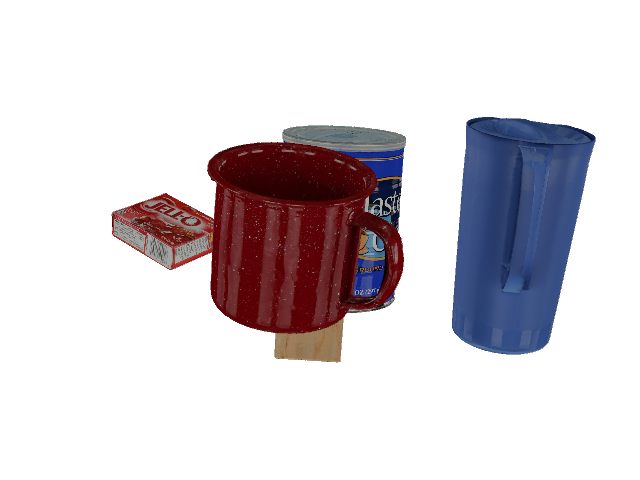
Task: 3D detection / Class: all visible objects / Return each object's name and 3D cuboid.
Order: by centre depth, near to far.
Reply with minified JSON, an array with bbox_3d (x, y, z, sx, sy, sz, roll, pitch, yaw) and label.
[{"bbox_3d":[-0.008,0.002,0.590,0.117,0.081,0.093,17,26,23],"label":"mug"},{"bbox_3d":[0.016,-0.021,0.899,0.103,0.140,0.103,3,13,-1],"label":"coffee can"},{"bbox_3d":[-0.151,-0.011,1.055,0.089,0.030,0.073,28,34,31],"label":"gelatin box"},{"bbox_3d":[0.206,-0.004,1.131,0.148,0.243,0.145,-9,22,-39],"label":"pitcher"},{"bbox_3d":[-0.011,0.044,1.391,0.090,0.206,0.091,3,23,-1],"label":"wood block"}]
